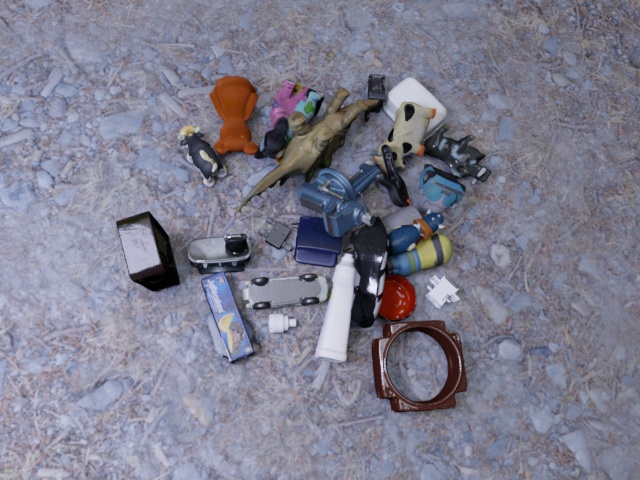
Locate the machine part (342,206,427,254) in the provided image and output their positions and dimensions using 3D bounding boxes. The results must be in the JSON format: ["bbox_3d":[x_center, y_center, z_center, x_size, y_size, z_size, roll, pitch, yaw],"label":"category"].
[{"bbox_3d":[0.168,-0.019,1.324,0.243,0.079,0.079,-23,78,-13],"label":"machine part"}]

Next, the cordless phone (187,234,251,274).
[{"bbox_3d":[-0.228,0.019,1.208,0.147,0.184,0.088,-3,78,-8],"label":"cordless phone"}]

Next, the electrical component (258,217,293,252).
[{"bbox_3d":[-0.101,-0.013,1.318,0.094,0.021,0.063,32,72,3],"label":"electrical component"}]

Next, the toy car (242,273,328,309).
[{"bbox_3d":[-0.081,0.121,1.264,0.202,0.056,0.073,-4,80,-7],"label":"toy car"}]

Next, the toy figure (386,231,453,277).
[{"bbox_3d":[0.237,0.040,1.314,0.180,0.082,0.089,-22,73,-14],"label":"toy figure"}]

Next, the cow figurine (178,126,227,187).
[{"bbox_3d":[-0.298,-0.219,1.316,0.068,0.098,0.167,-34,80,-9],"label":"cow figurine"}]

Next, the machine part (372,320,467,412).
[{"bbox_3d":[0.226,0.288,1.236,0.201,0.087,0.201,-2,72,-7],"label":"machine part"}]

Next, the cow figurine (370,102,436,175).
[{"bbox_3d":[0.206,-0.256,1.371,0.127,0.085,0.194,18,104,1],"label":"cow figurine"}]

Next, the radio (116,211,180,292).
[{"bbox_3d":[-0.366,0.032,1.164,0.073,0.229,0.131,-17,80,-8],"label":"radio"}]

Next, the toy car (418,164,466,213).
[{"bbox_3d":[0.290,-0.122,1.353,0.109,0.162,0.102,23,108,-10],"label":"toy car"}]

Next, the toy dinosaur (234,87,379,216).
[{"bbox_3d":[-0.024,-0.219,1.292,0.471,0.198,0.105,-36,72,-26],"label":"toy dinosaur"}]

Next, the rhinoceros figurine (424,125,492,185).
[{"bbox_3d":[0.364,-0.220,1.412,0.190,0.073,0.112,30,71,3],"label":"rhinoceros figurine"}]

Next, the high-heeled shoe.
[{"bbox_3d":[0.122,0.077,1.240,0.086,0.145,0.249,4,51,24],"label":"high-heeled shoe"}]

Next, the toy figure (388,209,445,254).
[{"bbox_3d":[0.224,-0.019,1.269,0.154,0.058,0.064,-27,92,-12],"label":"toy figure"}]

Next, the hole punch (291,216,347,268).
[{"bbox_3d":[-0.003,-0.004,1.296,0.142,0.092,0.116,7,69,-2],"label":"hole punch"}]

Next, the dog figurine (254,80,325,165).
[{"bbox_3d":[-0.083,-0.291,1.368,0.108,0.191,0.219,27,106,-2],"label":"dog figurine"}]

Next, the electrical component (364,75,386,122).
[{"bbox_3d":[0.144,-0.371,1.429,0.048,0.074,0.119,3,69,-6],"label":"electrical component"}]

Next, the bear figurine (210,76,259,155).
[{"bbox_3d":[-0.212,-0.306,1.359,0.120,0.132,0.195,-4,92,-7],"label":"bear figurine"}]

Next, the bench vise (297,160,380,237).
[{"bbox_3d":[0.072,-0.118,1.298,0.224,0.128,0.240,16,48,42],"label":"bench vise"}]

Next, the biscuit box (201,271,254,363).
[{"bbox_3d":[-0.212,0.175,1.227,0.059,0.063,0.202,-20,78,-13],"label":"biscuit box"}]
